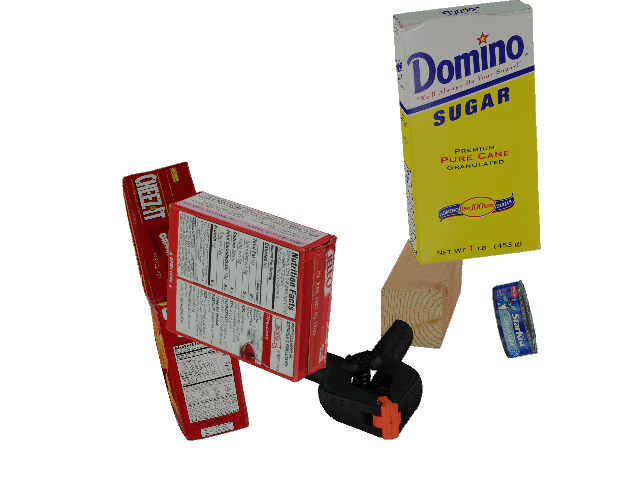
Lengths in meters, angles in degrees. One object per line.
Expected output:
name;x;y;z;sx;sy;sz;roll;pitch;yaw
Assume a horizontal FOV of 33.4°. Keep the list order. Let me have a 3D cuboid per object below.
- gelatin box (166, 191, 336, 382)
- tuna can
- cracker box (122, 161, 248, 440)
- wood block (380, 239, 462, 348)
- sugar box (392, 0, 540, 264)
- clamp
gelatin box;-0.036;0.022;0.541;0.089;0.073;0.030;18;26;30
tuna can;0.222;0.090;1.218;0.034;0.086;0.086;-13;-3;15
cracker box;-0.128;0.061;1.007;0.072;0.164;0.214;-14;-43;-9
wood block;0.156;0.077;1.618;0.091;0.090;0.206;4;21;14
sugar box;0.105;-0.076;0.758;0.093;0.176;0.048;-8;22;-2
clamp;0.022;0.107;0.837;0.120;0.039;0.171;-12;15;0
